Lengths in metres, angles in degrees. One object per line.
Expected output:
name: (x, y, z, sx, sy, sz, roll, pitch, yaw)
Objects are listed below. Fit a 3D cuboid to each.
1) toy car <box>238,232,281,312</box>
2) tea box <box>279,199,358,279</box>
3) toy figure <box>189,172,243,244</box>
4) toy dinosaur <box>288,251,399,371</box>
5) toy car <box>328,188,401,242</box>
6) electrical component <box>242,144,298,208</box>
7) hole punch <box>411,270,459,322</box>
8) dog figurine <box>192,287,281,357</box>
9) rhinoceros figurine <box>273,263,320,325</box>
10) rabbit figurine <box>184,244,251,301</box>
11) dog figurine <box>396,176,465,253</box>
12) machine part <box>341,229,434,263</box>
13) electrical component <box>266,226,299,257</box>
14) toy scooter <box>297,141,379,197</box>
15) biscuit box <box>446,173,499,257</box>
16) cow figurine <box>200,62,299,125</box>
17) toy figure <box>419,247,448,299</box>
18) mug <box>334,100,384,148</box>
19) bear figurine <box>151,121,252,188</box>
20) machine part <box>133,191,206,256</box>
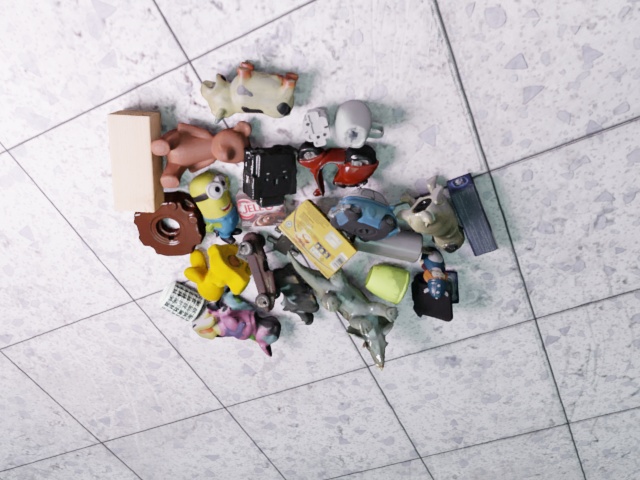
toy car: (-0.143, 0.077, 1.329, 0.053, 0.089, 0.202, -16, 96, 18)
tea box: (-0.003, -0.004, 1.250, 0.098, 0.068, 0.169, -42, 87, 8)
toy figure: (-0.247, -0.075, 1.274, 0.089, 0.082, 0.179, -10, 126, 7)
toy dinosaur: (0.062, 0.156, 1.393, 0.404, 0.192, 0.131, 45, 74, -6)
toy car: (0.101, -0.064, 1.213, 0.161, 0.103, 0.109, 21, 153, -24)
electrical component: (-0.110, -0.140, 1.190, 0.115, 0.058, 0.134, -12, 120, -28)
hole punch: (0.305, 0.138, 1.408, 0.116, 0.092, 0.142, 12, 133, 31)
dog figurine: (-0.217, 0.243, 1.478, 0.191, 0.108, 0.219, -31, 121, 20)
rhinoceros figurine: (-0.062, 0.150, 1.426, 0.112, 0.073, 0.190, -23, 121, 15)
rabbit figurine: (-0.266, 0.094, 1.369, 0.162, 0.122, 0.173, 26, 132, -19)
dog figurine: (0.279, -0.027, 1.238, 0.121, 0.172, 0.190, -27, 113, 32)
machine part: (0.160, 0.002, 1.312, 0.243, 0.079, 0.079, 12, 124, -6)
electrical component: (-0.085, 0.005, 1.357, 0.094, 0.021, 0.063, 33, 119, -19)
toy scooter: (0.038, -0.152, 1.214, 0.184, 0.075, 0.135, 6, 126, 1)
biscuit box: (0.362, -0.058, 1.275, 0.063, 0.059, 0.202, -20, 122, 16)
cow figurine: (-0.150, -0.298, 1.117, 0.195, 0.085, 0.127, 9, 118, -5)
toy figure: (0.279, 0.079, 1.315, 0.064, 0.154, 0.057, -15, 125, 13)
mug: (0.082, -0.233, 1.136, 0.109, 0.107, 0.080, 19, 124, -8)
bear figurine: (-0.244, -0.189, 1.168, 0.196, 0.132, 0.120, 3, 127, 7)
machine part: (-0.368, -0.037, 1.319, 0.179, 0.056, 0.179, 2, 126, 2)
